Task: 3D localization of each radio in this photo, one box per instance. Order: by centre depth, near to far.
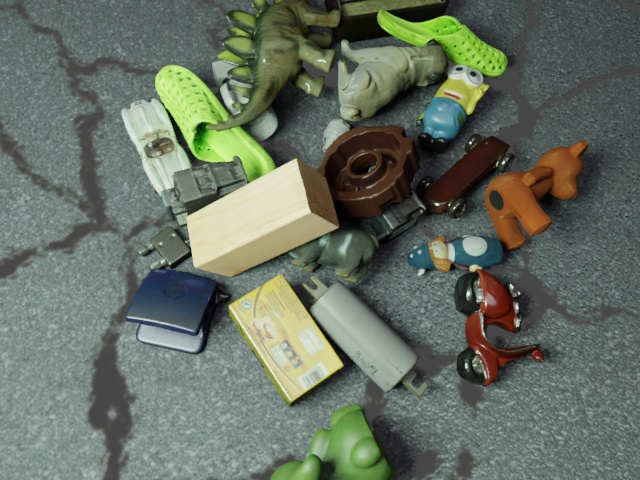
[{"bbox_3d":[0.128,-0.482,1.082,0.230,0.073,0.131,-12,70,-11],"label":"radio"}]

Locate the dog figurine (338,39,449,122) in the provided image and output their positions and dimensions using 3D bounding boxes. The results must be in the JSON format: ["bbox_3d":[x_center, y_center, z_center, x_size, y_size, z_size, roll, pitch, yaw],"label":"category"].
[{"bbox_3d":[0.132,-0.278,0.950,0.191,0.121,0.172,1,67,10],"label":"dog figurine"}]

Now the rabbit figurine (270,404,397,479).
[{"bbox_3d":[0.009,0.318,0.714,0.170,0.159,0.121,-29,83,-1],"label":"rabbit figurine"}]

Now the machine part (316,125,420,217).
[{"bbox_3d":[0.078,-0.114,0.889,0.179,0.056,0.179,-17,46,19],"label":"machine part"}]

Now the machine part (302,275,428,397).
[{"bbox_3d":[0.064,0.145,0.816,0.079,0.079,0.243,-42,78,-19],"label":"machine part"}]

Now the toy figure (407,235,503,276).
[{"bbox_3d":[0.223,0.022,0.897,0.154,0.057,0.064,-3,30,-6],"label":"toy figure"}]

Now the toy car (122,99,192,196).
[{"bbox_3d":[-0.276,-0.159,0.915,0.073,0.056,0.202,-24,73,-14],"label":"toy car"}]

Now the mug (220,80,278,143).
[{"bbox_3d":[-0.136,-0.238,0.942,0.081,0.109,0.107,-37,57,24],"label":"mug"}]

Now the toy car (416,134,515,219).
[{"bbox_3d":[0.260,-0.114,0.957,0.202,0.053,0.089,-41,58,-20],"label":"toy car"}]

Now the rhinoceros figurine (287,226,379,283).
[{"bbox_3d":[-0.002,-0.003,0.853,0.191,0.073,0.112,21,87,24],"label":"rhinoceros figurine"}]

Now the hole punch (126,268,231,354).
[{"bbox_3d":[-0.217,0.098,0.801,0.142,0.092,0.116,10,63,2],"label":"hole punch"}]

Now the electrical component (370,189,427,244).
[{"bbox_3d":[0.114,-0.028,0.896,0.119,0.074,0.048,-29,73,-13],"label":"electrical component"}]

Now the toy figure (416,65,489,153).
[{"bbox_3d":[0.238,-0.243,0.994,0.082,0.089,0.180,30,76,-8],"label":"toy figure"}]

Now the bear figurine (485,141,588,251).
[{"bbox_3d":[0.387,-0.081,0.926,0.196,0.120,0.132,-19,75,-19],"label":"bear figurine"}]

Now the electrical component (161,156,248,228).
[{"bbox_3d":[-0.181,-0.070,0.858,0.134,0.114,0.058,-18,69,-15],"label":"electrical component"}]

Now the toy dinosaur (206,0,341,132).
[{"bbox_3d":[-0.076,-0.326,0.940,0.199,0.105,0.471,15,48,-8],"label":"toy dinosaur"}]

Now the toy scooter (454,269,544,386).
[{"bbox_3d":[0.283,0.137,0.845,0.135,0.075,0.184,5,71,-4],"label":"toy scooter"}]

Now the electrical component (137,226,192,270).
[{"bbox_3d":[-0.243,0.010,0.868,0.094,0.021,0.063,-36,75,-18],"label":"electrical component"}]

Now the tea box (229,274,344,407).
[{"bbox_3d":[-0.053,0.149,0.806,0.098,0.068,0.170,-29,73,-17],"label":"tea box"}]
